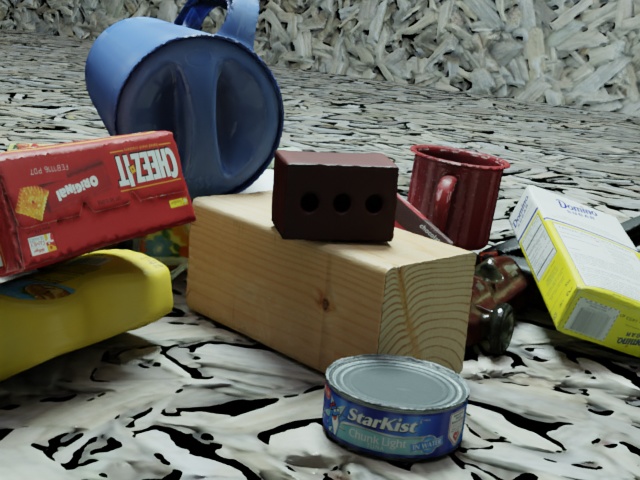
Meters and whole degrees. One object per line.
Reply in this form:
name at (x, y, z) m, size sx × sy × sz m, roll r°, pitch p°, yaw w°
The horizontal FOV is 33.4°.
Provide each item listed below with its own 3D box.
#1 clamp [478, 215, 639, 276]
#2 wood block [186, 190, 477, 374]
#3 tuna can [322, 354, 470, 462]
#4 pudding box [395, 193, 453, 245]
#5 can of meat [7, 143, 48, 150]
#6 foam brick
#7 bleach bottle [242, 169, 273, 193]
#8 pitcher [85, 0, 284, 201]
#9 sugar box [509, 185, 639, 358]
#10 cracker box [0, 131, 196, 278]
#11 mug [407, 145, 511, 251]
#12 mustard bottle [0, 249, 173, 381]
clamp at (0.252, 0.022, 0.968) m, size 0.210 × 0.036 × 0.164 m, roll -6°, pitch 29°, yaw 0°
wood block at (0.000, 0.031, 0.769) m, size 0.090 × 0.091 × 0.206 m, roll -8°, pitch 20°, yaw -42°
tuna can at (0.044, 0.098, 0.632) m, size 0.086 × 0.034 × 0.086 m, roll 5°, pitch 14°, yaw -2°
pudding box at (0.058, -0.016, 0.852) m, size 0.090 × 0.039 × 0.113 m, roll 43°, pitch 0°, yaw 1°
can of meat at (-0.293, -0.073, 1.149) m, size 0.083 × 0.057 × 0.102 m, roll -1°, pitch 14°, yaw -13°
foam brick at (0.009, -0.030, 0.718) m, size 0.078 × 0.053 × 0.051 m, roll 0°, pitch 15°, yaw -13°
bleach bottle at (-0.006, 0.001, 0.941) m, size 0.102 × 0.068 × 0.251 m, roll 10°, pitch 14°, yaw -16°
pitcher at (-0.124, -0.133, 0.907) m, size 0.149 × 0.145 × 0.243 m, roll -26°, pitch 25°, yaw -12°
sugar box at (0.217, 0.023, 0.859) m, size 0.093 × 0.048 × 0.176 m, roll 20°, pitch 23°, yaw -12°
cracker box at (-0.216, -0.011, 0.687) m, size 0.214 × 0.072 × 0.163 m, roll -12°, pitch 5°, yaw 31°
mug at (0.120, -0.036, 0.975) m, size 0.093 × 0.081 × 0.117 m, roll 12°, pitch 14°, yaw 10°
mustard bottle at (-0.185, 0.050, 0.681) m, size 0.096 × 0.058 × 0.191 m, roll 1°, pitch 10°, yaw 28°
